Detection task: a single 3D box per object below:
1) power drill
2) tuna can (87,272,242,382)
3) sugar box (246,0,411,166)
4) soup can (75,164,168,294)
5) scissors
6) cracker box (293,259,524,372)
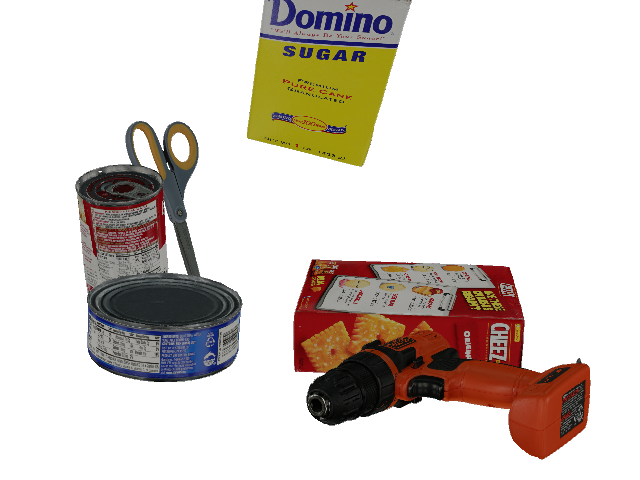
[{"bbox_3d":[0.105,0.120,0.849,0.188,0.057,0.184,10,16,35],"label":"power drill"},{"bbox_3d":[-0.087,0.048,0.598,0.086,0.034,0.086,4,17,-1],"label":"tuna can"},{"bbox_3d":[0.003,-0.126,0.730,0.093,0.048,0.176,13,-30,0],"label":"sugar box"},{"bbox_3d":[-0.157,-0.001,0.853,0.068,0.102,0.068,1,29,0],"label":"soup can"},{"bbox_3d":[-0.147,-0.044,1.172,0.016,0.202,0.096,-14,17,48],"label":"scissors"},{"bbox_3d":[0.087,0.077,1.066,0.214,0.072,0.164,2,17,5],"label":"cracker box"}]
